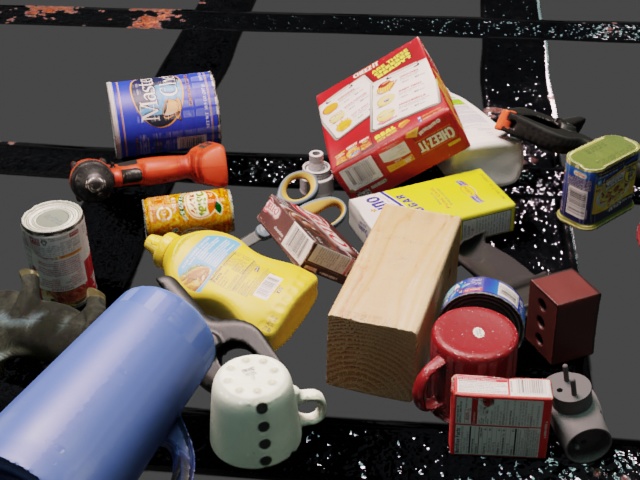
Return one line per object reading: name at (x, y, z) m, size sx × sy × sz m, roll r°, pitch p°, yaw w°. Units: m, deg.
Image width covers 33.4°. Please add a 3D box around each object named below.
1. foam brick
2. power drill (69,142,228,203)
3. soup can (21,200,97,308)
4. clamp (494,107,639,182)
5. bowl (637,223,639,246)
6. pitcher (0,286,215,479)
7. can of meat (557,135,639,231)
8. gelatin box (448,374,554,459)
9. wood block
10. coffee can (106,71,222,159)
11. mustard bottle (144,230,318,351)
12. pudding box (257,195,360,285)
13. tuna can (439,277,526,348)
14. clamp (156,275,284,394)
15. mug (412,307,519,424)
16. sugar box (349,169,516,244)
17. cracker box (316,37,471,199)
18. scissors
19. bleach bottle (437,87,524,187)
foam brick at (0.243, 0.077, 1.073) m, size 0.051 × 0.078 × 0.053 m, roll -15°, pitch 34°, yaw -18°
power drill at (-0.210, -0.082, 1.297) m, size 0.187 × 0.057 × 0.185 m, roll -7°, pitch 10°, yaw -14°
soup can at (-0.283, 0.017, 1.159) m, size 0.068 × 0.102 × 0.068 m, roll -1°, pitch 33°, yaw 1°
clamp at (0.315, -0.128, 1.356) m, size 0.209 × 0.036 × 0.165 m, roll 6°, pitch 27°, yaw -37°
bowl at (0.425, 0.024, 1.164) m, size 0.162 × 0.055 × 0.162 m, roll -1°, pitch 34°, yaw 1°
pitcher at (-0.182, 0.157, 0.918) m, size 0.145 × 0.149 × 0.242 m, roll 4°, pitch 36°, yaw 28°
can of meat at (0.336, -0.071, 1.283) m, size 0.101 × 0.084 × 0.058 m, roll -25°, pitch 41°, yaw -31°
gelatin box at (0.161, 0.159, 0.958) m, size 0.089 × 0.073 × 0.030 m, roll 2°, pitch 33°, yaw 6°
wood block at (0.079, 0.059, 1.093) m, size 0.090 × 0.091 × 0.205 m, roll 10°, pitch 35°, yaw 15°
coffee can at (-0.210, -0.168, 1.431) m, size 0.140 × 0.103 × 0.103 m, roll -8°, pitch 35°, yaw -11°
mustard bottle at (-0.105, 0.040, 1.129) m, size 0.192 × 0.058 × 0.096 m, roll 25°, pitch 55°, yaw 19°
pudding box at (-0.008, 0.001, 1.191) m, size 0.089 × 0.039 × 0.114 m, roll 22°, pitch 19°, yaw -39°
tuna can at (0.162, 0.079, 1.064) m, size 0.086 × 0.086 × 0.033 m, roll 6°, pitch 33°, yaw 11°
clamp at (-0.111, 0.099, 1.057) m, size 0.171 × 0.039 × 0.120 m, roll 9°, pitch 72°, yaw 10°
mug at (0.135, 0.121, 1.006) m, size 0.117 × 0.081 × 0.093 m, roll -20°, pitch 38°, yaw -26°
sugar box at (0.132, -0.030, 1.264) m, size 0.176 × 0.048 × 0.093 m, roll -12°, pitch 35°, yaw -18°
cracker box at (0.089, -0.155, 1.377) m, size 0.164 × 0.072 × 0.213 m, roll -28°, pitch 32°, yaw 12°
scissors at (-0.067, -0.027, 1.267) m, size 0.201 × 0.016 × 0.096 m, roll -14°, pitch 64°, yaw -18°
bleach bottle at (0.180, -0.154, 1.435) m, size 0.102 × 0.068 × 0.251 m, roll -6°, pitch 32°, yaw -11°
